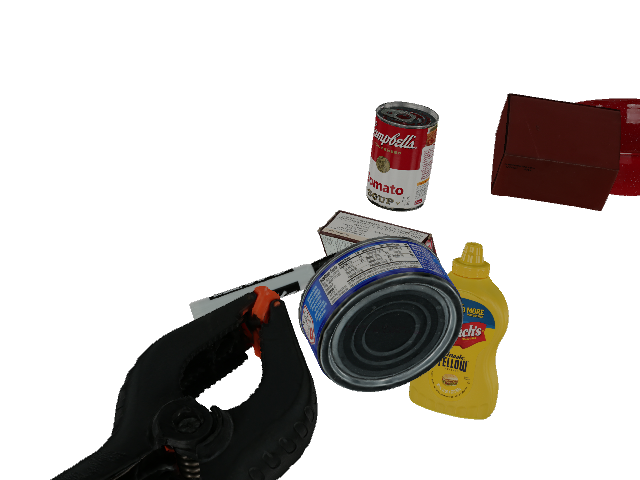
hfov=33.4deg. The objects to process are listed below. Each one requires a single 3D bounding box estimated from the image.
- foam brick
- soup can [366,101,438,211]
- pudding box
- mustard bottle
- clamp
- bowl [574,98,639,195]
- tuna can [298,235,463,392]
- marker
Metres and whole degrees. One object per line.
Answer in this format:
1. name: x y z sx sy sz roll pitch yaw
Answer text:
1. foam brick: 0.159 -0.060 0.722 0.078 0.051 0.053 10 -29 3
2. soup can: 0.087 -0.091 1.160 0.068 0.102 0.068 5 29 -3
3. pudding box: 0.058 0.027 0.973 0.114 0.090 0.039 15 45 39
4. mustard bottle: 0.156 0.096 1.175 0.096 0.192 0.058 12 15 21
5. clamp: -0.042 0.087 0.399 0.120 0.039 0.171 24 49 17
6. bowl: 0.282 -0.083 0.979 0.162 0.055 0.162 -3 24 1
7. tuna can: 0.034 0.041 0.579 0.086 0.086 0.034 0 37 -23
8. marker: -0.035 0.034 0.773 0.121 0.020 0.020 -19 2 -5
